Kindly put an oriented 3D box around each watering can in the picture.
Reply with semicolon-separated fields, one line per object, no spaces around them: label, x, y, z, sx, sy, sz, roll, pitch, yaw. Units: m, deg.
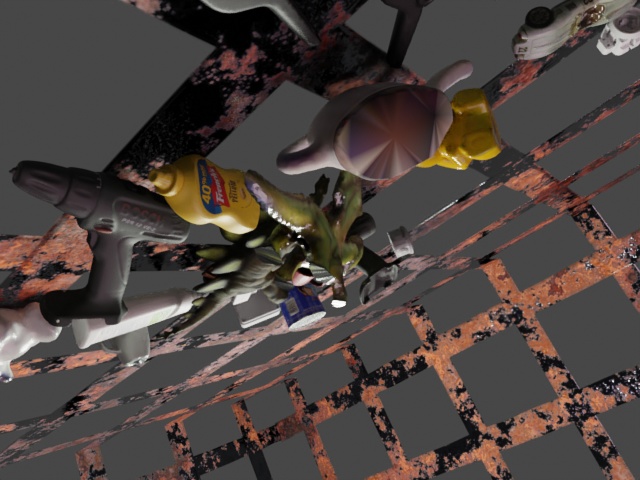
watering can;0.103;-0.173;0.696;0.349;0.102;0.227;-28;-159;-7

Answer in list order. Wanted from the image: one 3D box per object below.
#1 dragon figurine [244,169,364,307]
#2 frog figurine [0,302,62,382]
dragon figurine;0.003;-0.044;0.875;0.122;0.248;0.401;8;144;23
frog figurine;-0.517;0.150;0.877;0.162;0.123;0.134;-57;161;-23
